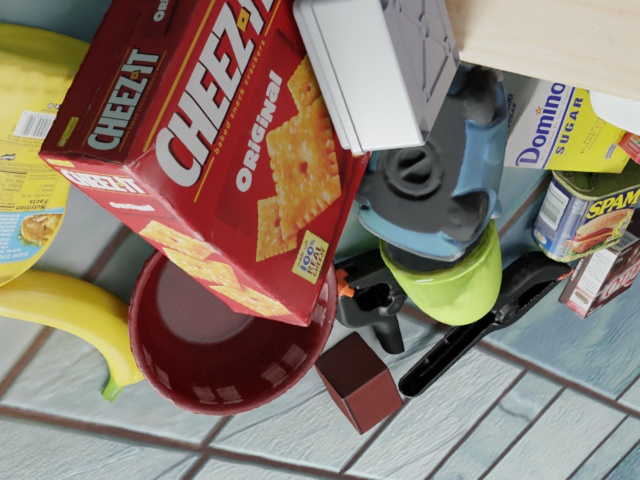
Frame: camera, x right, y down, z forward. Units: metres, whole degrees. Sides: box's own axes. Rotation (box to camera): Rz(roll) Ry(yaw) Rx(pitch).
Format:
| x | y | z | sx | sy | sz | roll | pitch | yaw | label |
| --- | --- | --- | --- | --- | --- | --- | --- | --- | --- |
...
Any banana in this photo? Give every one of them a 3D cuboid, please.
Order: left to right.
| x | y | z | sx | sy | sz | roll | pitch | yaw | label |
| --- | --- | --- | --- | --- | --- | --- | --- | --- | --- |
| -0.168 | 0.063 | 0.752 | 0.069 | 0.037 | 0.197 | -41 | 143 | -4 | banana |

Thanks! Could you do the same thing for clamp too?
| x | y | z | sx | sy | sz | roll | pitch | yaw | label |
| --- | --- | --- | --- | --- | --- | --- | --- | --- | --- |
| 0.055 | 0.054 | 0.939 | 0.171 | 0.039 | 0.120 | 6 | 117 | -47 | clamp |
| 0.168 | 0.057 | 1.020 | 0.209 | 0.036 | 0.165 | -29 | 151 | -26 | clamp |

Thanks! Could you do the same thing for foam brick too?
| x | y | z | sx | sy | sz | roll | pitch | yaw | label |
| --- | --- | --- | --- | --- | --- | --- | --- | --- | --- |
| 0.036 | 0.133 | 0.987 | 0.051 | 0.053 | 0.078 | -35 | 143 | -9 | foam brick |

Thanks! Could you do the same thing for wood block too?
| x | y | z | sx | sy | sz | roll | pitch | yaw | label |
| --- | --- | --- | --- | --- | --- | --- | --- | --- | --- |
| 0.191 | -0.157 | 0.703 | 0.090 | 0.206 | 0.090 | -62 | 162 | -44 | wood block |

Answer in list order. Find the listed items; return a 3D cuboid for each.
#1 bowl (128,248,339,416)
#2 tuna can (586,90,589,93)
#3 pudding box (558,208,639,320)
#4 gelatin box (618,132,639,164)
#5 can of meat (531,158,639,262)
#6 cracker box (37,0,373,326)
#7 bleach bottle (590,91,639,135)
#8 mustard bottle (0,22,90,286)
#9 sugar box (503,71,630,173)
| x | y | z | sx | sy | sz | roll | pitch | yaw | label |
| --- | --- | --- | --- | --- | --- | --- | --- | --- | --- |
| -0.069 | 0.044 | 0.779 | 0.161 | 0.055 | 0.162 | -8 | 109 | -25 | bowl |
| 0.238 | -0.156 | 0.859 | 0.085 | 0.034 | 0.086 | 4 | 83 | -38 | tuna can |
| 0.303 | 0.023 | 1.107 | 0.113 | 0.039 | 0.090 | -20 | 139 | -44 | pudding box |
| 0.316 | -0.093 | 0.947 | 0.089 | 0.030 | 0.073 | 17 | 118 | -47 | gelatin box |
| 0.256 | -0.034 | 1.013 | 0.101 | 0.057 | 0.084 | -16 | 138 | -30 | can of meat |
| -0.049 | -0.064 | 0.644 | 0.213 | 0.072 | 0.164 | 47 | 58 | -53 | cracker box |
| 0.317 | -0.171 | 0.833 | 0.250 | 0.103 | 0.068 | -43 | 146 | -30 | bleach bottle |
| -0.192 | -0.029 | 0.624 | 0.096 | 0.058 | 0.192 | -1 | 127 | -47 | mustard bottle |
| 0.216 | -0.107 | 0.914 | 0.175 | 0.048 | 0.093 | -3 | 128 | -41 | sugar box |
